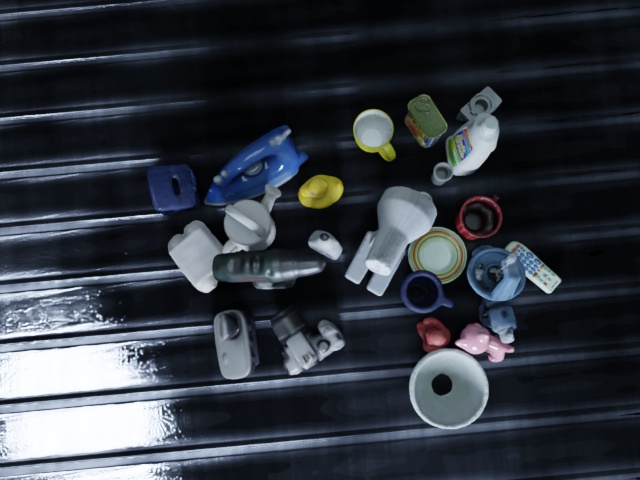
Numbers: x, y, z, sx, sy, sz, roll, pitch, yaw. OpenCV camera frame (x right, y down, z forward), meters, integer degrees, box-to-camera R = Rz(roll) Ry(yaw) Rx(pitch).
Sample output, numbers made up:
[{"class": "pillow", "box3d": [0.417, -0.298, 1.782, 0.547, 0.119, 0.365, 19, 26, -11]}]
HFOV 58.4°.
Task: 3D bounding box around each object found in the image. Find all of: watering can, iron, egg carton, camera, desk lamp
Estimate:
[{"class": "watering can", "box3d": [-0.150, -0.042, 1.223, 0.101, 0.194, 0.173, 16, 82, 3]}, {"class": "iron", "box3d": [-0.157, -0.162, 1.267, 0.258, 0.141, 0.118, -33, 83, -4]}, {"class": "egg carton", "box3d": [-0.265, 0.037, 1.276, 0.107, 0.069, 0.150, -41, 83, -5]}, {"class": "camera", "box3d": [-0.036, 0.203, 1.235, 0.143, 0.101, 0.137, -32, 83, -4]}, {"class": "desk lamp", "box3d": [0.147, 0.006, 1.205, 0.118, 0.213, 0.203, 27, 83, 5]}]

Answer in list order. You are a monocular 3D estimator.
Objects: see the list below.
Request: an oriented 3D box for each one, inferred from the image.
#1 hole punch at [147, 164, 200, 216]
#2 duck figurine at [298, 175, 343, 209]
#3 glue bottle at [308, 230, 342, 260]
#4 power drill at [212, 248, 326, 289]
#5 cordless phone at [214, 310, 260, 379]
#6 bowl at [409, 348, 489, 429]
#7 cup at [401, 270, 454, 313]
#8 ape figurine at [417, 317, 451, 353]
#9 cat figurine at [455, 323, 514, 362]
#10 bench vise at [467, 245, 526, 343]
[{"class": "hole punch", "box3d": [-0.328, -0.118, 1.288, 0.101, 0.091, 0.109, -14, 82, -1]}, {"class": "duck figurine", "box3d": [0.001, -0.116, 1.288, 0.104, 0.086, 0.077, -14, 82, -1]}, {"class": "glue bottle", "box3d": [0.011, 0.004, 1.226, 0.078, 0.173, 0.037, 30, 83, 5]}, {"class": "power drill", "box3d": [-0.101, 0.059, 1.201, 0.229, 0.208, 0.076, -2, 82, 0]}, {"class": "cordless phone", "box3d": [-0.185, 0.217, 1.191, 0.094, 0.185, 0.147, -12, 82, -1]}, {"class": "bowl", "box3d": [0.270, 0.315, 1.230, 0.167, 0.075, 0.167, 0, 82, 0]}, {"class": "cup", "box3d": [0.229, 0.119, 1.248, 0.117, 0.095, 0.092, 22, 83, 4]}, {"class": "ape figurine", "box3d": [0.248, 0.207, 1.236, 0.076, 0.092, 0.078, 19, 82, 3]}, {"class": "cat figurine", "box3d": [0.350, 0.217, 1.221, 0.127, 0.118, 0.067, 17, 82, 3]}, {"class": "bench vise", "box3d": [0.388, 0.102, 1.186, 0.121, 0.220, 0.207, -26, 82, -3]}]
